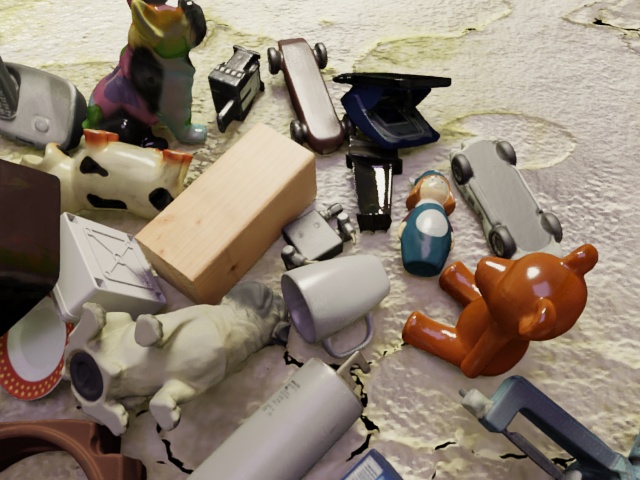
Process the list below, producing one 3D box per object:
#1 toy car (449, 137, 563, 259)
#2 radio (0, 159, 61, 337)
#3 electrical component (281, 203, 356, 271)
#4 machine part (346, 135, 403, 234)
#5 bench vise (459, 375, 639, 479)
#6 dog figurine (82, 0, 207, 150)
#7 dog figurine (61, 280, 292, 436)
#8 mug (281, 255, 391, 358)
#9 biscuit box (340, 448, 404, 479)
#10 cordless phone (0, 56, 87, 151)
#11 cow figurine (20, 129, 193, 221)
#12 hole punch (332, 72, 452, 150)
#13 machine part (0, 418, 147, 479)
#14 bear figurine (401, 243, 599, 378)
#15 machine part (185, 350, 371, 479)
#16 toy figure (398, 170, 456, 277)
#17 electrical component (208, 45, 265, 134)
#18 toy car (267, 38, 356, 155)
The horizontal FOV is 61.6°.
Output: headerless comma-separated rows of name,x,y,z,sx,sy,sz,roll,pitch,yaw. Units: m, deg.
toy car,0.225,-0.047,0.659,0.073,0.056,0.202,-18,59,-1
radio,-0.350,0.031,0.548,0.229,0.073,0.131,-34,58,32
electrical component,-0.003,-0.002,0.644,0.102,0.045,0.078,-25,64,-13
machine part,0.069,-0.073,0.684,0.084,0.039,0.139,12,59,-11
bench vise,0.239,0.199,0.472,0.241,0.128,0.223,39,77,8
dog figurine,-0.230,-0.218,0.679,0.192,0.219,0.108,-17,57,-9
dog figurine,-0.141,0.104,0.555,0.173,0.190,0.121,4,101,27
mug,0.027,0.066,0.588,0.107,0.081,0.109,-23,80,-20
biscuit box,-0.006,0.277,0.471,0.203,0.062,0.059,-37,65,-19
cordless phone,-0.390,-0.211,0.698,0.147,0.184,0.089,19,58,13
cow figurine,-0.267,-0.070,0.663,0.195,0.085,0.127,12,95,-7
hole punch,0.097,-0.177,0.714,0.142,0.092,0.116,-18,32,-35
machine part,-0.267,0.267,0.472,0.202,0.087,0.201,-2,59,-1
bear figurine,0.166,0.060,0.517,0.132,0.195,0.120,33,69,20
machine part,-0.041,0.195,0.511,0.243,0.079,0.079,-41,67,-19
toy figure,0.134,-0.029,0.652,0.064,0.058,0.154,29,56,-23
electrical component,-0.124,-0.204,0.751,0.048,0.074,0.119,23,66,13
toy car,-0.016,-0.205,0.759,0.089,0.053,0.202,-14,64,-12
